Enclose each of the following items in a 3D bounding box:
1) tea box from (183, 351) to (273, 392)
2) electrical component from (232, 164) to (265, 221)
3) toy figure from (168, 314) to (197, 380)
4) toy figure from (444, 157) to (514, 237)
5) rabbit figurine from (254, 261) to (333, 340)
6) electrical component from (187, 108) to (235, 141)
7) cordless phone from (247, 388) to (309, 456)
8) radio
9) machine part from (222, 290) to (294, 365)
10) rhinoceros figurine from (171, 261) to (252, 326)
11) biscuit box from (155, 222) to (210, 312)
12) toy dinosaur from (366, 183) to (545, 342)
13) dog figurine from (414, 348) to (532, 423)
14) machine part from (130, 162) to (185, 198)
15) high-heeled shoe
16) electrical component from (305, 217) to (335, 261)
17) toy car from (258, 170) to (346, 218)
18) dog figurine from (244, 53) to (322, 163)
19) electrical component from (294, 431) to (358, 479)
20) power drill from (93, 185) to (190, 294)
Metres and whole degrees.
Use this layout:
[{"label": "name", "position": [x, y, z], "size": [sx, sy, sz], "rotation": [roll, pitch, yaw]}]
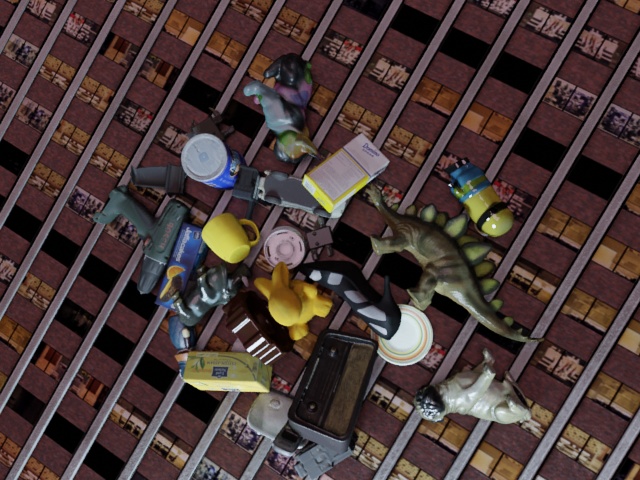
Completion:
[{"label": "tea box", "position": [-0.200, 0.289, 1.180], "size": [0.170, 0.098, 0.068], "rotation": [-3, 61, 15]}, {"label": "electrical component", "position": [-0.166, -0.107, 1.224], "size": [0.048, 0.075, 0.119], "rotation": [14, 92, 11]}, {"label": "toy figure", "position": [-0.309, 0.245, 1.232], "size": [0.058, 0.064, 0.154], "rotation": [-14, 83, -6]}, {"label": "toy figure", "position": [0.331, -0.088, 1.123], "size": [0.082, 0.089, 0.180], "rotation": [-31, 84, 12]}, {"label": "rabbit figurine", "position": [-0.060, 0.127, 1.140], "size": [0.122, 0.173, 0.162], "rotation": [-34, 86, 11]}, {"label": "electrical component", "position": [-0.261, -0.261, 1.267], "size": [0.102, 0.045, 0.078], "rotation": [-36, 109, 9]}, {"label": "cordless phone", "position": [-0.092, 0.392, 1.122], "size": [0.147, 0.184, 0.088], "rotation": [22, 95, 10]}, {"label": "radio", "position": [0.028, 0.300, 1.104], "size": [0.131, 0.073, 0.229], "rotation": [15, 51, 13]}, {"label": "machine part", "position": [-0.131, 0.187, 1.152], "size": [0.056, 0.179, 0.179], "rotation": [-41, 81, 9]}, {"label": "rhinoceros figurine", "position": [-0.239, 0.114, 1.196], "size": [0.190, 0.073, 0.112], "rotation": [-39, 108, -10]}, {"label": "biscuit box", "position": [-0.313, 0.062, 1.245], "size": [0.063, 0.059, 0.202], "rotation": [19, 90, 11]}, {"label": "toy dinosaur", "position": [0.263, 0.057, 1.122], "size": [0.198, 0.105, 0.471], "rotation": [-38, 86, 2]}, {"label": "dog figurine", "position": [0.311, 0.340, 1.107], "size": [0.190, 0.121, 0.172], "rotation": [-42, 77, 20]}, {"label": "machine part", "position": [-0.387, -0.146, 1.284], "size": [0.139, 0.039, 0.084], "rotation": [7, 93, 9]}, {"label": "high-heeled shoe", "position": [0.061, 0.128, 1.170], "size": [0.249, 0.086, 0.145], "rotation": [9, 106, 30]}, {"label": "electrical component", "position": [-0.002, -0.004, 1.212], "size": [0.063, 0.021, 0.094], "rotation": [-15, 85, 9]}, {"label": "toy car", "position": [-0.041, -0.102, 1.203], "size": [0.202, 0.056, 0.073], "rotation": [15, 90, 4]}, {"label": "dog figurine", "position": [-0.053, -0.280, 1.200], "size": [0.191, 0.108, 0.219], "rotation": [-39, 85, 3]}, {"label": "electrical component", "position": [0.010, 0.445, 1.135], "size": [0.134, 0.115, 0.058], "rotation": [-34, 77, 6]}, {"label": "power drill", "position": [-0.427, -0.017, 1.262], "size": [0.207, 0.086, 0.232], "rotation": [33, 91, 14]}]
